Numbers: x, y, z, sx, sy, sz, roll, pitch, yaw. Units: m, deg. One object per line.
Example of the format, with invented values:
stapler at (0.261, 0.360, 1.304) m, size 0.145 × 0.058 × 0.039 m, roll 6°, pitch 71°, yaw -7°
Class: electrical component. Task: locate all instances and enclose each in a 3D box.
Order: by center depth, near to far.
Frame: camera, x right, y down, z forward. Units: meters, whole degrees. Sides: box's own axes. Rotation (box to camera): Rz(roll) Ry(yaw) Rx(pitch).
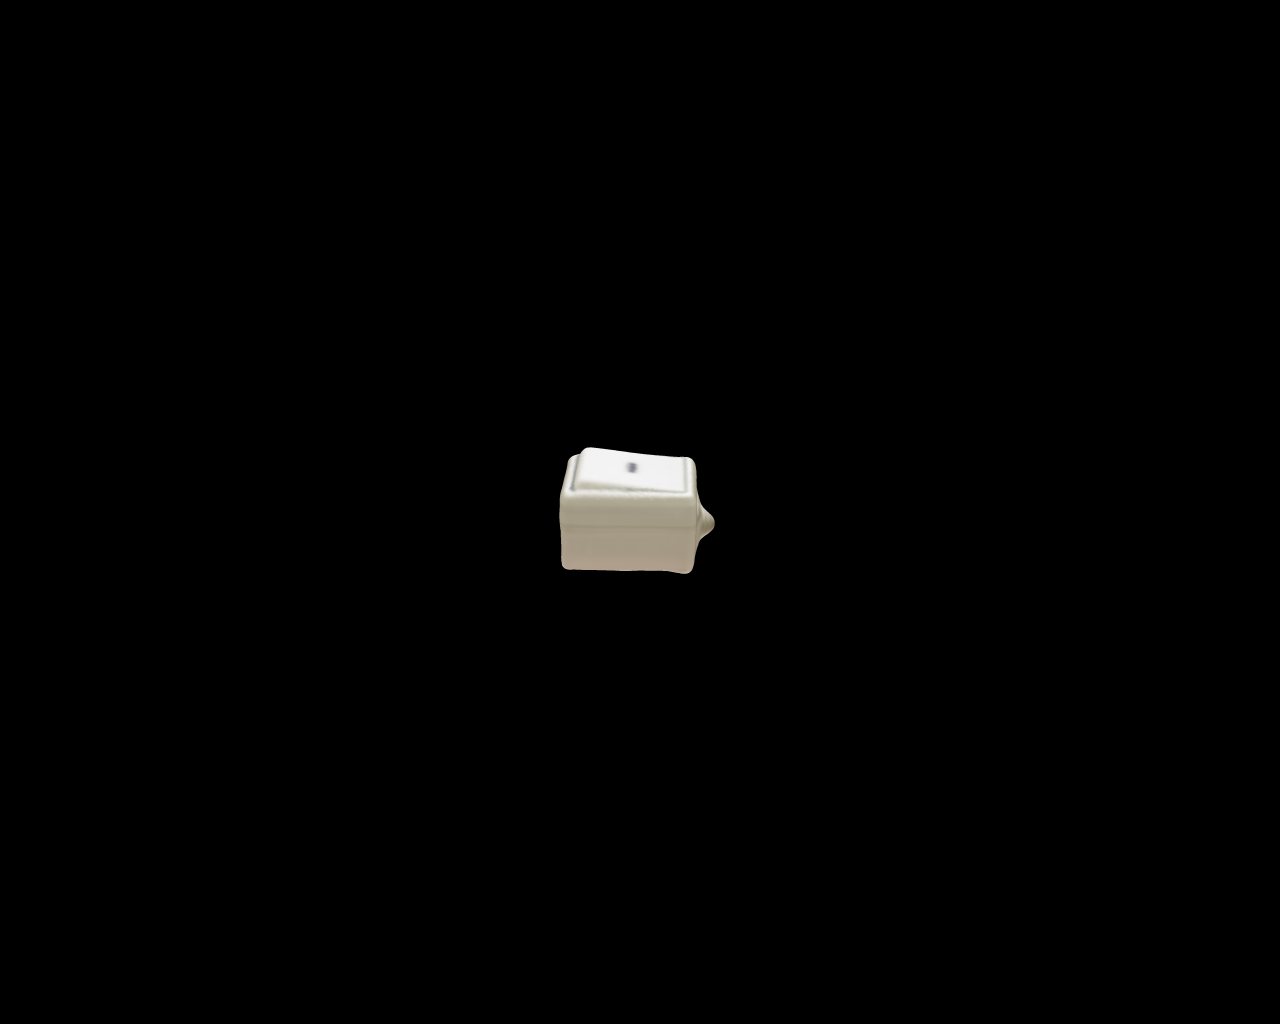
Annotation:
electrical component at (0.001, -0.003, 0.650) m, size 0.096 × 0.061 × 0.062 m, roll 1°, pitch 28°, yaw 2°
